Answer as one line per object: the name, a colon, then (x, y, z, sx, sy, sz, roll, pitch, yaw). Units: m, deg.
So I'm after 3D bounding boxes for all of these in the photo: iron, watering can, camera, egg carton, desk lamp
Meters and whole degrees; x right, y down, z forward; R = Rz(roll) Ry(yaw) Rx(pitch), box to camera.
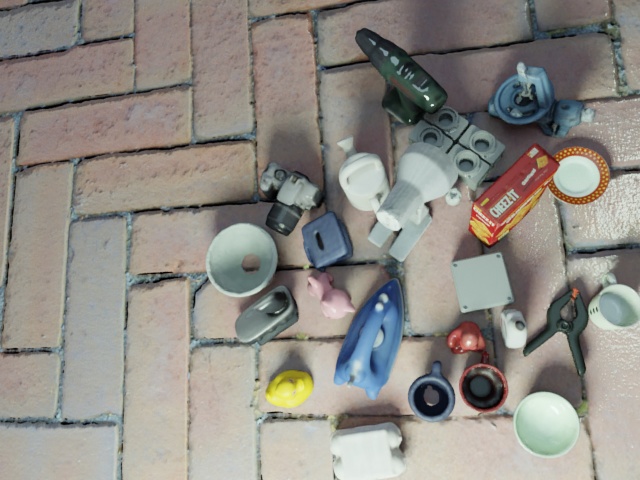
iron: (0.108, 0.190, 1.173, 0.118, 0.141, 0.258, 18, 82, 14)
watering can: (0.086, -0.140, 1.221, 0.172, 0.194, 0.101, 43, 89, 16)
camera: (-0.082, -0.089, 1.291, 0.143, 0.101, 0.137, 27, 84, 15)
egg carton: (0.097, 0.432, 1.161, 0.150, 0.069, 0.107, -12, 76, 8)
desk lamp: (0.185, -0.076, 1.178, 0.117, 0.214, 0.203, 33, 86, 16)

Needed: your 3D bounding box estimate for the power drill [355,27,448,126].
power drill: (0.174, -0.339, 1.239, 0.229, 0.208, 0.075, 41, 88, 16)

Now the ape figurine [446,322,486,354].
ape figurine: (0.299, 0.202, 1.159, 0.077, 0.092, 0.076, 26, 84, 15)

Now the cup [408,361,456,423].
cup: (0.226, 0.302, 1.150, 0.091, 0.095, 0.118, 9, 80, 13)

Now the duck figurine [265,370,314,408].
duck figurine: (-0.071, 0.316, 1.210, 0.104, 0.086, 0.077, -19, 75, 7)

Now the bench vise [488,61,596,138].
bench vise: (0.457, -0.300, 1.169, 0.207, 0.220, 0.121, 0, 78, 11)

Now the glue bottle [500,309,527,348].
glue bottle: (0.378, 0.169, 1.108, 0.037, 0.173, 0.078, -10, 76, 9)

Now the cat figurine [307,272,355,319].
cat figurine: (0.019, 0.122, 1.217, 0.067, 0.118, 0.127, -43, 74, 0)

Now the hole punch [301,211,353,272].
hole punch: (0.012, 0.004, 1.258, 0.101, 0.091, 0.108, -21, 75, 6)

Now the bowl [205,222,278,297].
bowl: (-0.167, 0.050, 1.292, 0.167, 0.075, 0.167, -2, 78, 11)

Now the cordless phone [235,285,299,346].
cordless phone: (-0.127, 0.155, 1.204, 0.147, 0.185, 0.094, -39, 74, 1)
